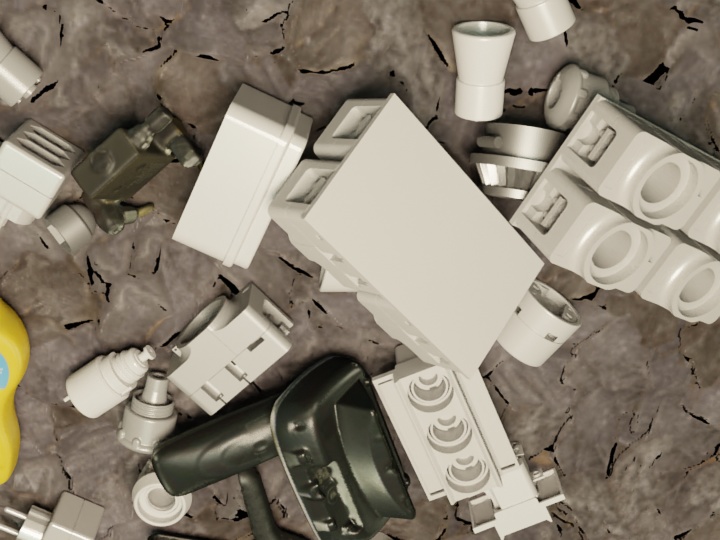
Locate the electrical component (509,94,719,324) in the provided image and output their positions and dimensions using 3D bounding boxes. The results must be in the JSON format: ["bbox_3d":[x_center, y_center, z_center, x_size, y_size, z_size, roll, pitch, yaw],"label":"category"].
[{"bbox_3d":[0.214,-0.035,0.760,0.186,0.060,0.105,18,114,-35],"label":"electrical component"}]

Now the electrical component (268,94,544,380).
[{"bbox_3d":[0.034,-0.022,0.761,0.186,0.060,0.105,44,72,-31],"label":"electrical component"}]

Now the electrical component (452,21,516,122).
[{"bbox_3d":[0.086,-0.139,0.762,0.044,0.044,0.065,0,118,-1],"label":"electrical component"}]

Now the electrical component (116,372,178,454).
[{"bbox_3d":[-0.168,0.113,0.865,0.048,0.048,0.062,12,105,-6],"label":"electrical component"}]

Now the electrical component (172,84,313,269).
[{"bbox_3d":[-0.083,-0.067,0.770,0.057,0.078,0.113,24,111,-8],"label":"electrical component"}]

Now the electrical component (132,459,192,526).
[{"bbox_3d":[-0.161,0.177,0.886,0.048,0.055,0.066,29,110,-13],"label":"electrical component"}]

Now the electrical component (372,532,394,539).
[{"bbox_3d":[0.011,0.272,0.933,0.080,0.051,0.080,0,113,-1],"label":"electrical component"}]

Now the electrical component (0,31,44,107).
[{"bbox_3d":[-0.256,-0.146,0.752,0.044,0.044,0.065,-41,113,15],"label":"electrical component"}]

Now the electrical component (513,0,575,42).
[{"bbox_3d":[0.122,-0.191,0.740,0.044,0.044,0.065,-26,116,10],"label":"electrical component"}]

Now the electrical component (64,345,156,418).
[{"bbox_3d":[-0.196,0.085,0.853,0.078,0.040,0.040,-33,110,12],"label":"electrical component"}]

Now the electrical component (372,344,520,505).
[{"bbox_3d":[0.069,0.116,0.860,0.079,0.063,0.121,-21,112,8],"label":"electrical component"}]

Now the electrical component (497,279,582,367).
[{"bbox_3d":[0.136,0.042,0.835,0.055,0.055,0.047,31,113,-14],"label":"electrical component"}]

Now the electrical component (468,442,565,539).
[{"bbox_3d":[0.126,0.183,0.902,0.081,0.042,0.063,-23,110,8],"label":"electrical component"}]

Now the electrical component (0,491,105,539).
[{"bbox_3d":[-0.268,0.223,0.908,0.077,0.047,0.065,26,111,-11],"label":"electrical component"}]

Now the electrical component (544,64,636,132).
[{"bbox_3d":[0.167,-0.118,0.772,0.062,0.048,0.048,15,113,-16],"label":"electrical component"}]

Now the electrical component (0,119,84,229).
[{"bbox_3d":[-0.244,-0.059,0.776,0.047,0.065,0.076,32,108,-13],"label":"electrical component"}]

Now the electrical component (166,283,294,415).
[{"bbox_3d":[-0.104,0.058,0.838,0.089,0.050,0.056,-40,109,15],"label":"electrical component"}]

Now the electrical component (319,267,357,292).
[{"bbox_3d":[0.000,0.000,0.818,0.055,0.045,0.045,12,113,-7],"label":"electrical component"}]
